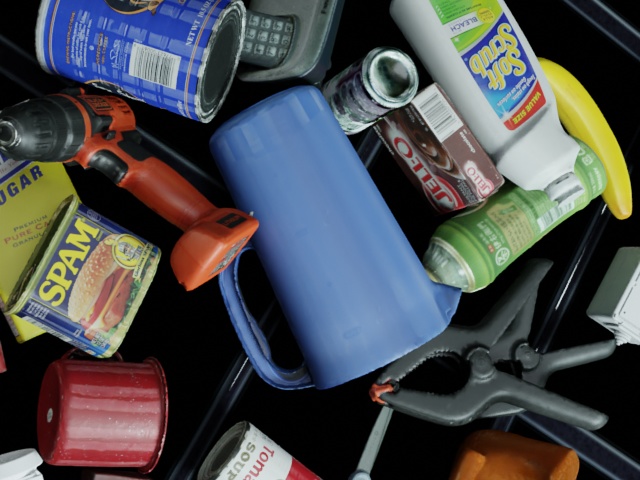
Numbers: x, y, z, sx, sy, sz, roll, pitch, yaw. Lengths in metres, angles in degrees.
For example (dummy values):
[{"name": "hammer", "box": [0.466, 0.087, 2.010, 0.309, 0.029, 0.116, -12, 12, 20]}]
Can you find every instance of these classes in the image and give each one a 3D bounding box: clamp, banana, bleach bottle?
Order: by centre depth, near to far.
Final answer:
[{"name": "clamp", "box": [0.145, 0.104, 0.973, 0.210, 0.036, 0.164, -7, 71, -7]}, {"name": "bleach bottle", "box": [0.168, -0.143, 0.984, 0.102, 0.068, 0.251, -25, 73, -20]}, {"name": "clamp", "box": [0.202, 0.114, 1.015, 0.120, 0.039, 0.171, 37, 76, 5]}, {"name": "banana", "box": [0.258, -0.112, 1.067, 0.197, 0.037, 0.069, 51, 54, -11]}]

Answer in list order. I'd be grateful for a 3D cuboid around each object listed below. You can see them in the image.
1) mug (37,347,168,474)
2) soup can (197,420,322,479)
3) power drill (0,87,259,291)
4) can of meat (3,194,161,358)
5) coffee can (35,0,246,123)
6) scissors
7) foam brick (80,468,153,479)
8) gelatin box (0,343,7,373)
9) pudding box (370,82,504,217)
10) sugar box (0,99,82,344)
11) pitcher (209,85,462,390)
[{"name": "mug", "box": [-0.176, 0.128, 0.846, 0.081, 0.093, 0.117, 7, 42, -27]}, {"name": "soup can", "box": [-0.044, 0.208, 0.896, 0.102, 0.069, 0.068, 40, 71, -11]}, {"name": "power drill", "box": [-0.145, -0.044, 0.821, 0.187, 0.184, 0.057, 42, 108, 4]}, {"name": "can of meat", "box": [-0.181, 0.030, 0.823, 0.083, 0.058, 0.102, 31, 69, -20]}, {"name": "coffee can", "box": [-0.143, -0.164, 0.863, 0.140, 0.103, 0.103, 18, 75, 7]}, {"name": "scissors", "box": [0.044, 0.235, 0.954, 0.096, 0.016, 0.201, 44, 70, -13]}, {"name": "foam brick", "box": [-0.168, 0.224, 0.854, 0.051, 0.053, 0.078, 12, 78, -19]}, {"name": "gelatin box", "box": [-0.298, 0.079, 0.836, 0.089, 0.030, 0.073, -13, 88, -21]}, {"name": "pudding box", "box": [0.106, -0.080, 0.980, 0.039, 0.090, 0.113, -36, 96, -23]}, {"name": "sugar box", "box": [-0.239, -0.015, 0.863, 0.093, 0.048, 0.176, -28, 95, -24]}, {"name": "pitcher", "box": [-0.006, 0.001, 0.914, 0.149, 0.145, 0.243, -27, 89, -41]}]
